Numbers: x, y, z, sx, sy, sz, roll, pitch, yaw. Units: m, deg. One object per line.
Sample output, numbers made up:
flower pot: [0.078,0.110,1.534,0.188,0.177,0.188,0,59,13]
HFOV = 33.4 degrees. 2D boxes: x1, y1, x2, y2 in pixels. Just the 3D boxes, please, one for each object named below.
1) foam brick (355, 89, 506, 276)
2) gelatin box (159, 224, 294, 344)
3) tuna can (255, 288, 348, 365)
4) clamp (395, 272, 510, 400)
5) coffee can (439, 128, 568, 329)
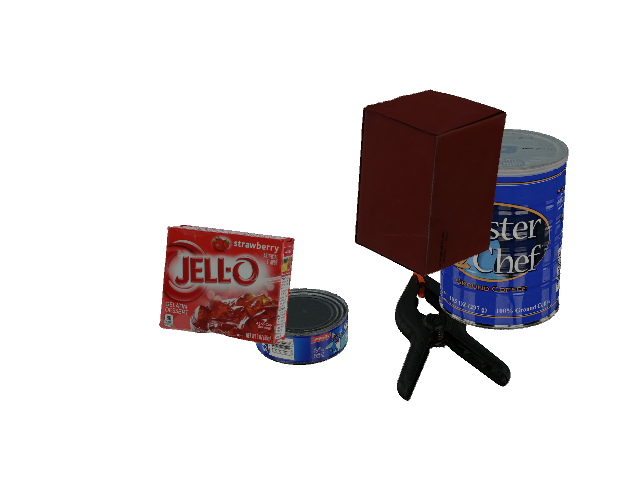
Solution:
foam brick: [0.054,-0.031,0.541,0.052,0.078,0.051,-19,34,-38]
gelatin box: [-0.066,0.030,0.748,0.089,0.073,0.030,7,5,17]
tuna can: [-0.017,0.077,0.959,0.086,0.034,0.086,-2,25,1]
clamp: [0.137,0.102,1.161,0.120,0.171,0.039,3,-44,-5]
coffee can: [0.150,-0.011,0.888,0.103,0.140,0.103,-2,23,1]
